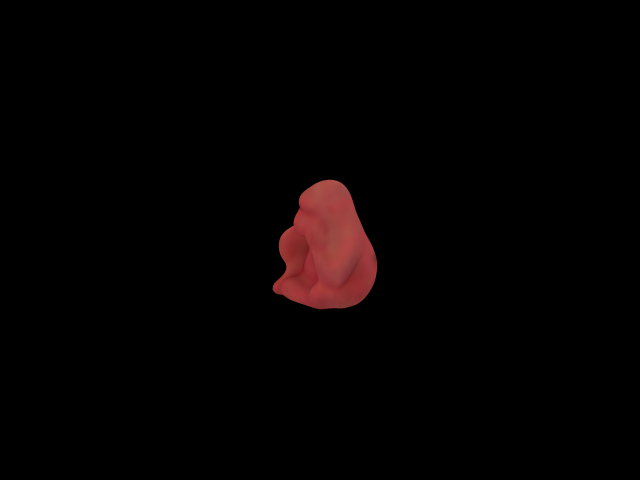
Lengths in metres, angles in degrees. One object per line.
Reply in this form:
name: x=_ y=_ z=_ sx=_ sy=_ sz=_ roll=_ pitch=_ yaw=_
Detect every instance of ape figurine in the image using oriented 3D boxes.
ape figurine: x=0.004 y=0.001 z=0.400 sx=0.076 sy=0.092 sz=0.077 roll=-4 pitch=28 yaw=-7
